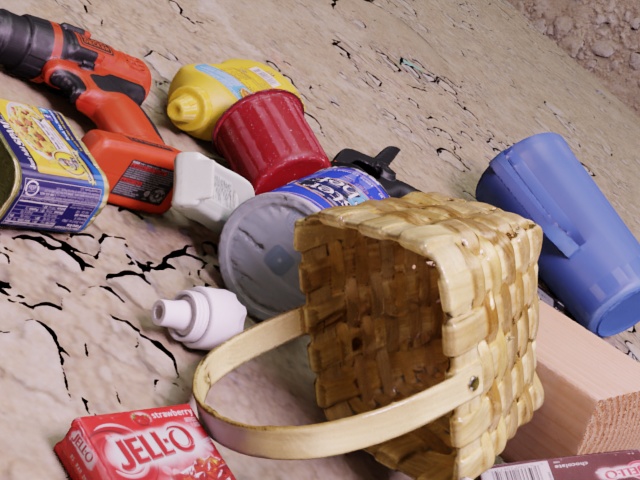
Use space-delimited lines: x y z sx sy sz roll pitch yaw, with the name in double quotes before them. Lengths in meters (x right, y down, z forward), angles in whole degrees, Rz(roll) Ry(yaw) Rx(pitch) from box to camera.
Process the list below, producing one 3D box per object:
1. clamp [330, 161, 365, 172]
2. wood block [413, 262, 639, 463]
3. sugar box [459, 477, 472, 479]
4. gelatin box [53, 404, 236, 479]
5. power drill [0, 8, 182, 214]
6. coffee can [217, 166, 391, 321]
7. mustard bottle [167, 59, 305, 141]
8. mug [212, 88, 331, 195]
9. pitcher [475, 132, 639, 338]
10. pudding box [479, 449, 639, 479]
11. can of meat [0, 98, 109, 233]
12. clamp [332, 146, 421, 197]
"clamp" 0.058 -0.016 0.979 0.210 0.036 0.164 47 -20 32
"wood block" 0.150 0.101 0.828 0.090 0.090 0.206 -5 29 -39
"sugar box" 0.131 0.218 0.677 0.176 0.093 0.048 29 25 -22
"gelatin box" -0.092 0.130 0.593 0.089 0.030 0.073 5 40 -52
"power drill" -0.189 -0.109 0.848 0.184 0.057 0.188 13 34 -45
"coffee can" -0.006 0.001 0.857 0.103 0.103 0.140 42 24 8
"mustard bottle" -0.091 -0.133 1.029 0.096 0.058 0.191 39 23 11
"mug" -0.037 -0.071 0.975 0.081 0.093 0.117 61 4 32
"pitcher" 0.297 -0.007 1.282 0.149 0.145 0.243 -17 55 -22
"pudding box" 0.166 0.191 0.719 0.113 0.090 0.039 -6 27 4
"can of meat" -0.204 -0.052 0.727 0.083 0.057 0.102 7 39 -54
"clamp" 0.072 -0.058 1.157 0.120 0.039 0.171 42 28 25
